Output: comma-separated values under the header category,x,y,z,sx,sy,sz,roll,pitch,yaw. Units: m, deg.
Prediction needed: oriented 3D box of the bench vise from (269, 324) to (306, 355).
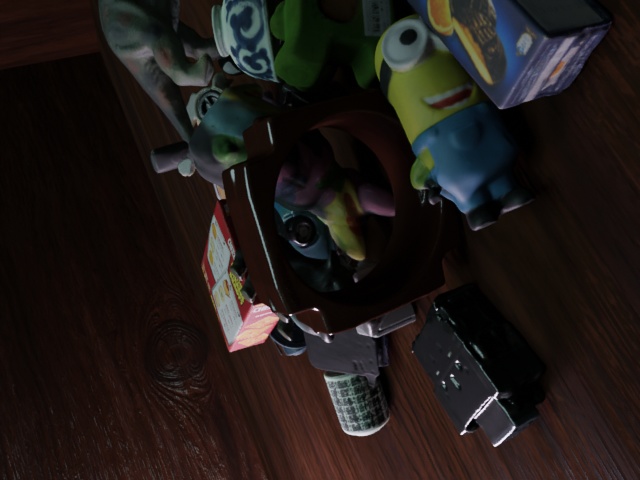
category,x,y,z,sx,sy,sz,roll,pitch,yaw
bench vise,-0.053,0.090,0.920,0.241,0.129,0.223,-22,82,58

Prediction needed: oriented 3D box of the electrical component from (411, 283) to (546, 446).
category,x,y,z,sx,sy,sz,roll,pitch,yaw
electrical component,0.153,0.126,0.526,0.134,0.058,0.114,57,157,33

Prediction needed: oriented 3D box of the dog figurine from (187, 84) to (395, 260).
category,x,y,z,sx,sy,sz,roll,pitch,yaw
dog figurine,-0.017,-0.067,0.596,0.219,0.108,0.191,37,-165,2

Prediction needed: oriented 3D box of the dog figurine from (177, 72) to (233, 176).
category,x,y,z,sx,sy,sz,roll,pitch,yaw
dog figurine,-0.125,-0.168,0.860,0.121,0.190,0.172,24,107,16

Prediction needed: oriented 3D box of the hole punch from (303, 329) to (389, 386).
category,x,y,z,sx,sy,sz,roll,pitch,yaw
hole punch,0.047,0.125,0.772,0.116,0.092,0.142,4,112,31

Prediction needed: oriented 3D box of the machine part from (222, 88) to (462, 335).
category,x,y,z,sx,sy,sz,roll,pitch,yaw
machine part,0.023,-0.029,0.508,0.087,0.201,0.201,7,115,64

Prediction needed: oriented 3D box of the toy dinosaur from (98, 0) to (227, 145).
category,x,y,z,sx,sy,sz,roll,pitch,yaw
toy dinosaur,-0.214,-0.307,0.686,0.131,0.192,0.404,7,-89,-82

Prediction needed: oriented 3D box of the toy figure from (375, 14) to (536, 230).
category,x,y,z,sx,sy,sz,roll,pitch,yaw
toy figure,0.100,-0.096,0.430,0.180,0.082,0.089,66,156,4

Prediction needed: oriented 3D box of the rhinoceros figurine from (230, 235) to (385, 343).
category,x,y,z,sx,sy,sz,roll,pitch,yaw
rhinoceros figurine,-0.014,0.056,0.620,0.191,0.112,0.073,30,151,28

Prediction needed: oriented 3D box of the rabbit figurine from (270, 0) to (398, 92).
category,x,y,z,sx,sy,sz,roll,pitch,yaw
rabbit figurine,-0.008,-0.214,0.544,0.170,0.121,0.159,171,85,-74

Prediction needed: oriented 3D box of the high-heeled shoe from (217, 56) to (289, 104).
category,x,y,z,sx,sy,sz,roll,pitch,yaw
high-heeled shoe,-0.085,-0.285,0.732,0.249,0.086,0.145,56,152,24

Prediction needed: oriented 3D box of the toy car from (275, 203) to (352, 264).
category,x,y,z,sx,sy,sz,roll,pitch,yaw
toy car,-0.001,-0.002,0.729,0.109,0.103,0.161,-136,29,-65

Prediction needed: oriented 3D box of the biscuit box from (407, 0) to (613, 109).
category,x,y,z,sx,sy,sz,roll,pitch,yaw
biscuit box,0.102,-0.185,0.375,0.203,0.059,0.062,61,157,25

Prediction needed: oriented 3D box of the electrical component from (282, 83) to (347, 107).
category,x,y,z,sx,sy,sz,roll,pitch,yaw
electrical component,0.002,-0.164,0.634,0.094,0.063,0.021,38,139,28

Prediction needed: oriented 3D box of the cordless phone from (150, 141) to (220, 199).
category,x,y,z,sx,sy,sz,roll,pitch,yaw
cordless phone,-0.237,-0.142,1.083,0.089,0.184,0.146,25,131,56
